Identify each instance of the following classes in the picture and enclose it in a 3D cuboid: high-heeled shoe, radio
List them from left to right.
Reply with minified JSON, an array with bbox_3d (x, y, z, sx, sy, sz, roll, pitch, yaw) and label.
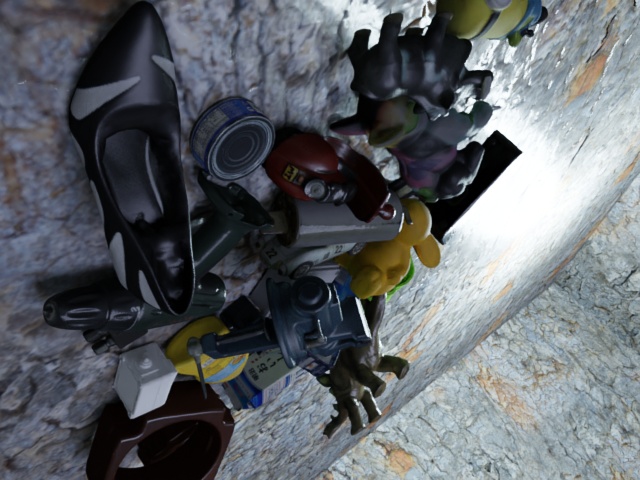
[{"bbox_3d":[-0.138,-0.050,0.447,0.086,0.145,0.248,-21,148,-39],"label":"high-heeled shoe"},{"bbox_3d":[0.287,-0.097,1.032,0.229,0.073,0.131,-49,163,9],"label":"radio"}]

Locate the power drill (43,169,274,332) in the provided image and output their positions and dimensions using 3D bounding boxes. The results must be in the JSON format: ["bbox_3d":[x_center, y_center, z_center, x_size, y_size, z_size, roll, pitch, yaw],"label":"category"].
[{"bbox_3d":[-0.160,0.024,0.604,0.207,0.086,0.232,-53,154,11],"label":"power drill"}]

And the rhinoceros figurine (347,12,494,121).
[{"bbox_3d":[0.121,-0.192,0.605,0.190,0.112,0.073,-7,-177,-33],"label":"rhinoceros figurine"}]

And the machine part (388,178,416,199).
[{"bbox_3d":[0.134,-0.061,0.936,0.084,0.039,0.138,-39,153,-27],"label":"machine part"}]

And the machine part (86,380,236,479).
[{"bbox_3d":[-0.252,0.325,0.854,0.201,0.087,0.200,6,113,-42],"label":"machine part"}]

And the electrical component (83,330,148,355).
[{"bbox_3d":[-0.244,0.106,0.672,0.094,0.021,0.063,-30,151,-24],"label":"electrical component"}]

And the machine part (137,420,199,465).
[{"bbox_3d":[-0.255,0.365,1.008,0.179,0.056,0.179,-34,152,-21],"label":"machine part"}]

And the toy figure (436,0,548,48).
[{"bbox_3d":[0.217,-0.285,0.666,0.180,0.082,0.089,-15,141,-47],"label":"toy figure"}]

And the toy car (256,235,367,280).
[{"bbox_3d":[-0.002,-0.002,0.790,0.202,0.074,0.056,-21,148,-38],"label":"toy car"}]

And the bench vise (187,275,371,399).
[{"bbox_3d":[-0.056,0.124,0.736,0.241,0.129,0.223,-15,163,-1],"label":"bench vise"}]

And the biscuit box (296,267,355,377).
[{"bbox_3d":[0.018,0.125,0.906,0.063,0.059,0.203,-48,-168,50],"label":"biscuit box"}]

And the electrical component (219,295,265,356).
[{"bbox_3d":[-0.113,0.128,0.833,0.048,0.075,0.119,-39,151,-8],"label":"electrical component"}]

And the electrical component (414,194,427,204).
[{"bbox_3d":[0.205,-0.114,0.951,0.102,0.045,0.078,-51,-178,21],"label":"electrical component"}]

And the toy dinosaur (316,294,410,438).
[{"bbox_3d":[0.078,0.242,1.125,0.105,0.199,0.470,-13,133,-48],"label":"toy dinosaur"}]

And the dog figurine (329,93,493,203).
[{"bbox_3d":[0.117,-0.129,0.721,0.219,0.109,0.191,-15,126,-36],"label":"dog figurine"}]

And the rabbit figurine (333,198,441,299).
[{"bbox_3d":[0.129,0.010,0.886,0.162,0.122,0.173,11,123,-33],"label":"rabbit figurine"}]

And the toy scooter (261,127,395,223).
[{"bbox_3d":[0.021,-0.071,0.650,0.184,0.135,0.075,-3,135,-51],"label":"toy scooter"}]

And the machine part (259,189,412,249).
[{"bbox_3d":[0.026,-0.033,0.734,0.243,0.079,0.079,-5,138,-29],"label":"machine part"}]
